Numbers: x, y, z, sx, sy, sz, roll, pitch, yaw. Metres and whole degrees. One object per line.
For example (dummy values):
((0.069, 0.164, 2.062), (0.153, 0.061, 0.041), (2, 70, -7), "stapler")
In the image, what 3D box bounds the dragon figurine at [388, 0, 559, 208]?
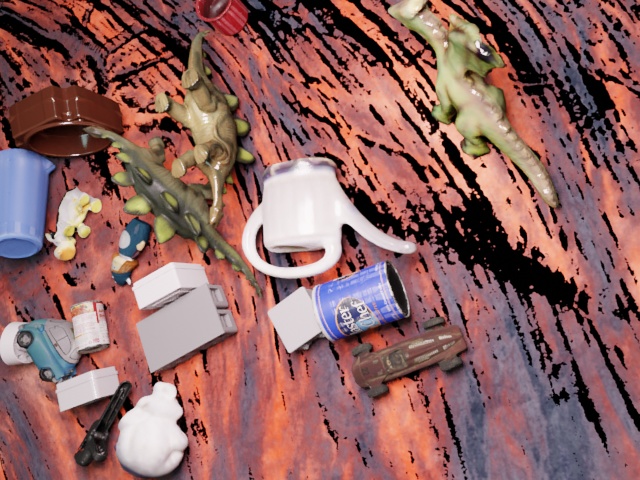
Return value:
((0.246, -0.238, 0.809), (0.121, 0.240, 0.416), (-39, 66, 8), "dragon figurine")

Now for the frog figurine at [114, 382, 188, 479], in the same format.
((-0.314, 0.365, 0.994), (0.137, 0.122, 0.160), (27, 88, 5), "frog figurine")

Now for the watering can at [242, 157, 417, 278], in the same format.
((0.003, -0.047, 0.940), (0.346, 0.103, 0.227), (-9, 77, 26), "watering can")
